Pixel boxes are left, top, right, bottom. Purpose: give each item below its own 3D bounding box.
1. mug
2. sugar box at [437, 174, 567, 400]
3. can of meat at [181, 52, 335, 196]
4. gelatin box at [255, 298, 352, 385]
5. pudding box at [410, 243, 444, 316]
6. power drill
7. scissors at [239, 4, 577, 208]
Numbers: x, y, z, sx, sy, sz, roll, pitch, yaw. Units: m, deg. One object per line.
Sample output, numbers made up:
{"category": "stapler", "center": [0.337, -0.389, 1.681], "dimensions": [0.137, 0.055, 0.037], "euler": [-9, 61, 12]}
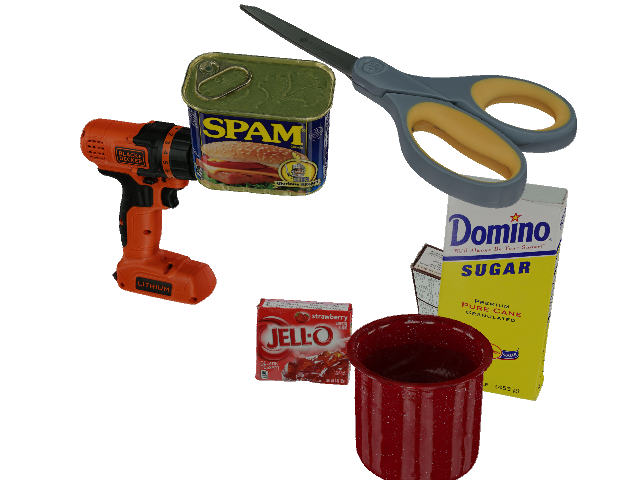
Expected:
{"category": "mug", "center": [0.069, 0.100, 0.702], "dimensions": [0.093, 0.081, 0.117], "euler": [12, 27, 27]}
{"category": "sugar box", "center": [0.146, 0.039, 0.882], "dimensions": [0.093, 0.176, 0.048], "euler": [8, 24, 16]}
{"category": "can of meat", "center": [-0.042, -0.079, 0.747], "dimensions": [0.102, 0.057, 0.084], "euler": [6, -39, 3]}
{"category": "gelatin box", "center": [-0.016, 0.095, 0.999], "dimensions": [0.089, 0.073, 0.030], "euler": [3, 14, 5]}
{"category": "pudding box", "center": [0.152, 0.060, 1.096], "dimensions": [0.114, 0.039, 0.090], "euler": [20, -33, 26]}
{"category": "power drill", "center": [-0.150, -0.030, 1.084], "dimensions": [0.185, 0.188, 0.057], "euler": [11, 30, 22]}
{"category": "scissors", "center": [0.046, -0.084, 0.537], "dimensions": [0.096, 0.016, 0.202], "euler": [-20, 47, -22]}
